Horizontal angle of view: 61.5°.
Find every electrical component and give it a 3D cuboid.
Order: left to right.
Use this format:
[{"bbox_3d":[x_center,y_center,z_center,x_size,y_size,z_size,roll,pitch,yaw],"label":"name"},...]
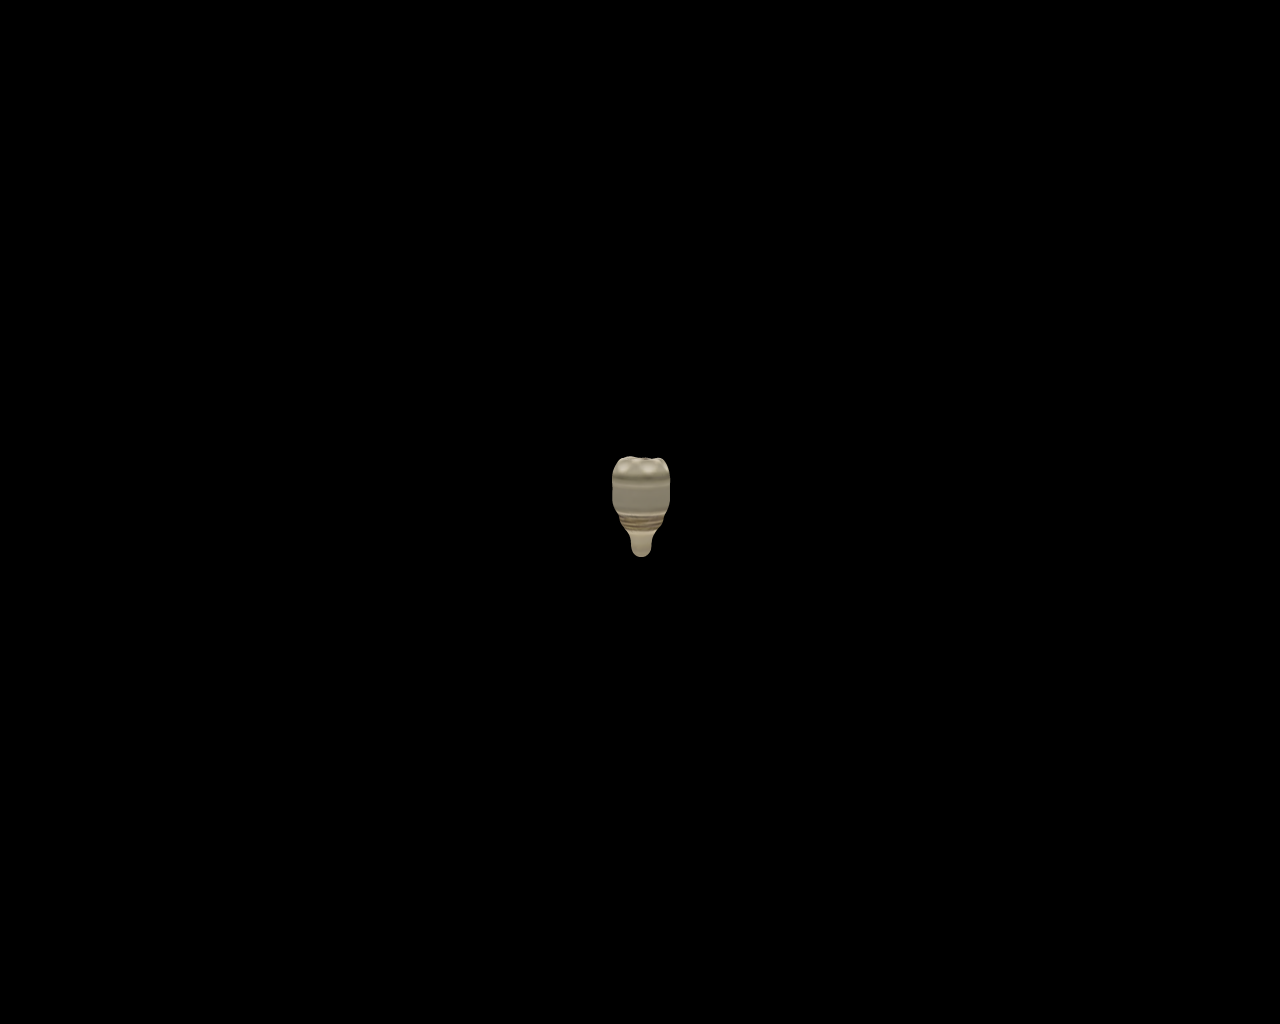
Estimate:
[{"bbox_3d":[0.001,-0.003,0.650,0.035,0.061,0.035,0,8,0],"label":"electrical component"}]
